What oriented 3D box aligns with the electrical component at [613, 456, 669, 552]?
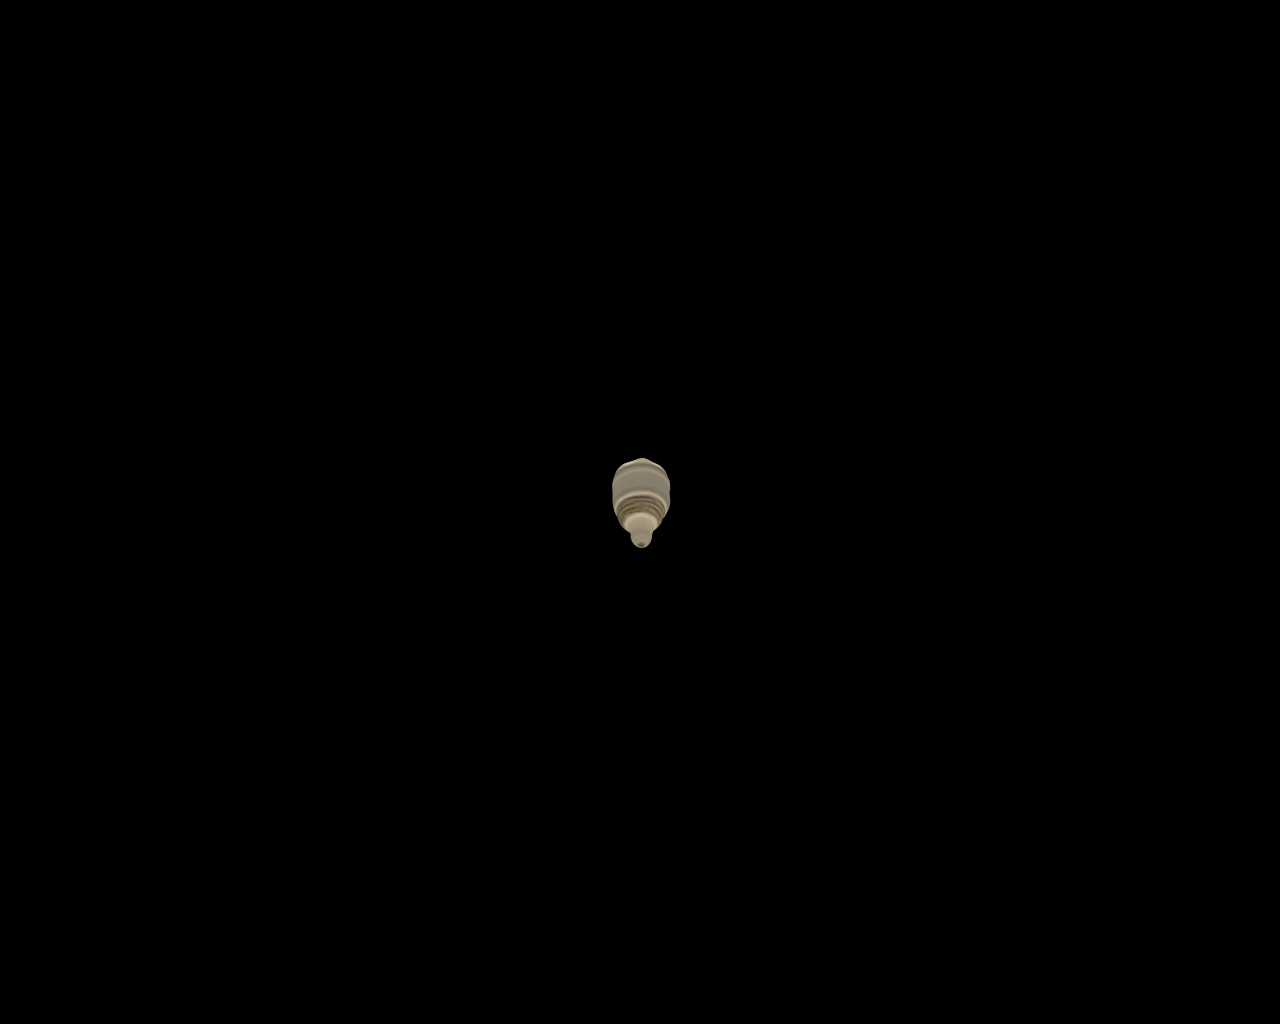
[{"bbox_3d":[0.001,-0.003,0.650,0.035,0.061,0.035,0,-43,0],"label":"electrical component"}]
